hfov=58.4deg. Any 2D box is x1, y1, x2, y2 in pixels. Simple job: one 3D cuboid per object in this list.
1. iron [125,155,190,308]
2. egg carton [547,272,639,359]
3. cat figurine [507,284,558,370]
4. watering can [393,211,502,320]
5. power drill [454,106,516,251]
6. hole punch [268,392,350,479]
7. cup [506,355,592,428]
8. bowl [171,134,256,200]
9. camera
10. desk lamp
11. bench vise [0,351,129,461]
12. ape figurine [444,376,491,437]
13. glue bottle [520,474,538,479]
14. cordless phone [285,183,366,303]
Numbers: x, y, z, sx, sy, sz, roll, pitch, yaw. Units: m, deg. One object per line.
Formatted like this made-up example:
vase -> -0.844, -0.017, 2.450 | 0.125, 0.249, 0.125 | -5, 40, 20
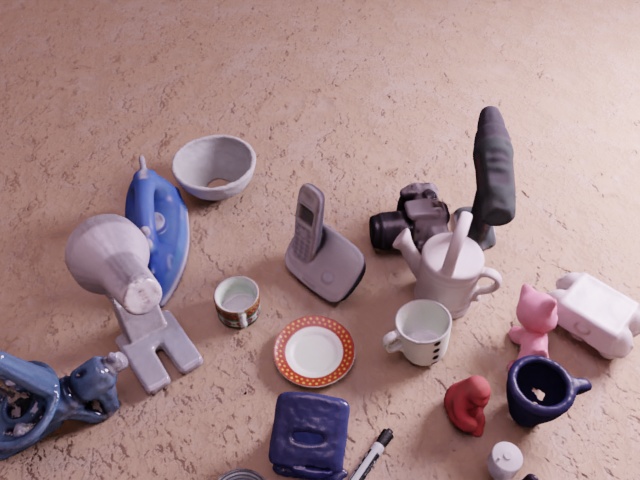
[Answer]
iron -> -0.297, -0.023, 1.009 | 0.119, 0.141, 0.258 | -10, 50, -8
egg carton -> 0.440, 0.121, 0.927 | 0.150, 0.069, 0.107 | 35, 58, 26
cat figurine -> 0.333, 0.137, 0.882 | 0.067, 0.118, 0.128 | 7, 50, 7
watering can -> 0.203, 0.034, 0.920 | 0.172, 0.194, 0.101 | 2, 49, 3
power drill -> 0.294, -0.093, 1.020 | 0.075, 0.208, 0.229 | 2, 49, 3
hole punch -> -0.012, 0.271, 0.786 | 0.108, 0.091, 0.101 | 6, 49, 5
cup -> 0.318, 0.225, 0.820 | 0.117, 0.095, 0.091 | -3, 49, -2
bowl -> -0.207, -0.133, 1.147 | 0.167, 0.075, 0.167 | 0, 49, 0
camera -> 0.159, -0.039, 1.046 | 0.137, 0.101, 0.143 | -5, 49, -4
desk lamp -> -0.278, 0.089, 0.864 | 0.118, 0.214, 0.202 | -31, 56, -24
bench vise -> -0.379, 0.189, 0.774 | 0.121, 0.220, 0.208 | 34, 57, 26
ape figurine -> 0.218, 0.228, 0.821 | 0.078, 0.092, 0.076 | -33, 56, -25
glue bottle -> 0.235, 0.318, 0.689 | 0.037, 0.173, 0.078 | -19, 51, -15
cordless phone -> 0.009, 0.003, 0.955 | 0.147, 0.185, 0.094 | 34, 58, 27
